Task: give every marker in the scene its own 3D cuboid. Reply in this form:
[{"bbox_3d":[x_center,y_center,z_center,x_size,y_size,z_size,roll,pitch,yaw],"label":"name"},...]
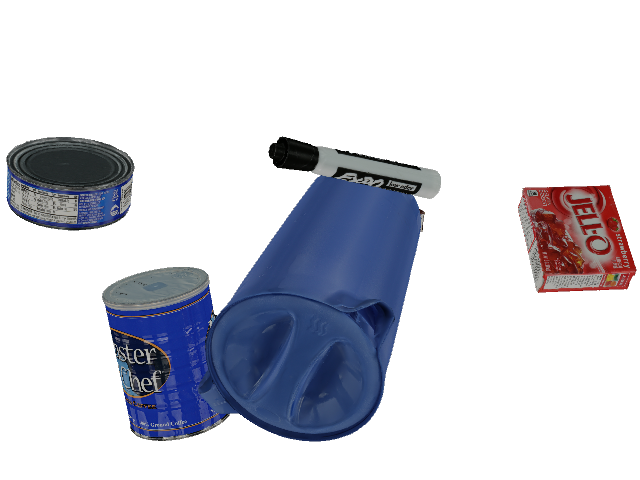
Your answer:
[{"bbox_3d":[0.022,-0.044,0.655,0.120,0.020,0.020,10,-5,-32],"label":"marker"}]

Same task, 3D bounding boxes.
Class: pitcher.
[{"bbox_3d":[0.000,0.040,0.861,0.149,0.145,0.242,11,32,10],"label":"pitcher"}]

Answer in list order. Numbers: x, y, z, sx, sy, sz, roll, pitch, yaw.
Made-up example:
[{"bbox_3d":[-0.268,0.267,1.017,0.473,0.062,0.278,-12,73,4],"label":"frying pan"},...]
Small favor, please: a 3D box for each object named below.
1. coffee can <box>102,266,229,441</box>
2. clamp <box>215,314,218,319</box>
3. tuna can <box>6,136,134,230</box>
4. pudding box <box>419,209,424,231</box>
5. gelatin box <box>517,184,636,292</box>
[{"bbox_3d":[-0.148,0.108,1.036,0.103,0.140,0.103,-8,16,2],"label":"coffee can"},{"bbox_3d":[-0.126,0.127,1.262,0.210,0.036,0.164,15,23,25],"label":"clamp"},{"bbox_3d":[-0.173,-0.040,0.738,0.086,0.034,0.086,7,26,-4],"label":"tuna can"},{"bbox_3d":[0.078,-0.029,1.522,0.113,0.039,0.090,-22,37,-32],"label":"pudding box"},{"bbox_3d":[0.201,-0.003,0.845,0.073,0.089,0.030,-2,-37,-4],"label":"gelatin box"}]
